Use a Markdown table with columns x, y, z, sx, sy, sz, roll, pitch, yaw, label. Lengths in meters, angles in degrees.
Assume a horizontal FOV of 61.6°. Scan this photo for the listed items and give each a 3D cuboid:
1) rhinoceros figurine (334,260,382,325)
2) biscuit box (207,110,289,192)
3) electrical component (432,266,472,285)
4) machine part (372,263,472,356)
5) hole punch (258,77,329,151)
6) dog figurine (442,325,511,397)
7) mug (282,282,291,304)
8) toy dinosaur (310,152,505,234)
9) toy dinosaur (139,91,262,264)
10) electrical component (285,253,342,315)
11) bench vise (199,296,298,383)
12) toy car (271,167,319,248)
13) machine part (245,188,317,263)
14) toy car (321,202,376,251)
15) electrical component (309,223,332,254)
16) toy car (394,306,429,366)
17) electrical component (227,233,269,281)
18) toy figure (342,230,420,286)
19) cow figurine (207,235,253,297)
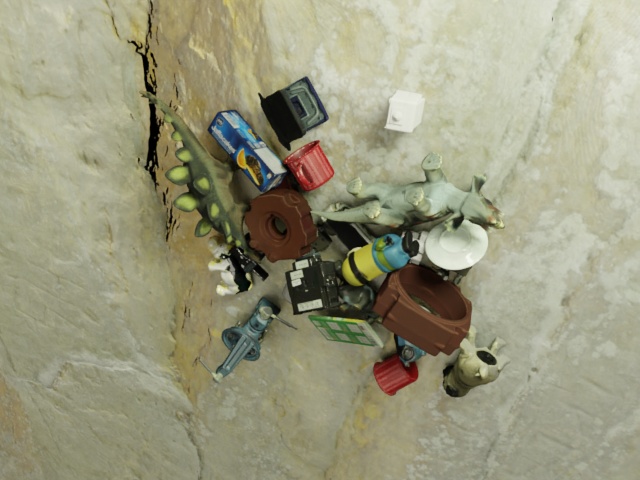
| x | y | z | sx | sy | sz | roll | pitch | yaw | label |
| --- | --- | --- | --- | --- | --- | --- | --- | --- | --- |
| 0.096 | 0.124 | 1.283 | 0.190 | 0.112 | 0.073 | 41 | 152 | -17 | rhinoceros figurine |
| -0.164 | -0.203 | 1.214 | 0.203 | 0.059 | 0.063 | 49 | 125 | 9 | biscuit box |
| 0.301 | 0.049 | 1.199 | 0.078 | 0.045 | 0.102 | 32 | 122 | 5 | electrical component |
| 0.229 | 0.143 | 1.182 | 0.201 | 0.201 | 0.087 | 31 | 121 | 4 | machine part |
| -0.056 | -0.277 | 1.155 | 0.116 | 0.092 | 0.142 | -5 | 121 | 57 | hole punch |
| 0.347 | 0.320 | 1.254 | 0.121 | 0.172 | 0.190 | 28 | 116 | 18 | dog figurine |
| -0.030 | 0.110 | 1.337 | 0.110 | 0.081 | 0.107 | 30 | 113 | 20 | mug |
| 0.190 | -0.072 | 1.133 | 0.405 | 0.131 | 0.192 | -5 | 154 | 40 | toy dinosaur |
| -0.256 | -0.133 | 1.231 | 0.105 | 0.198 | 0.470 | -19 | 110 | 25 | toy dinosaur |
| -0.017 | 0.100 | 1.249 | 0.115 | 0.058 | 0.134 | -14 | 82 | 34 | electrical component |
| -0.197 | 0.269 | 1.405 | 0.129 | 0.240 | 0.223 | 45 | 138 | -10 | bench vise |
| -0.063 | -0.076 | 1.267 | 0.089 | 0.053 | 0.202 | -11 | 105 | 31 | toy car |
| -0.092 | -0.032 | 1.238 | 0.180 | 0.056 | 0.179 | 11 | 115 | 26 | machine part |
| 0.085 | -0.003 | 1.251 | 0.201 | 0.056 | 0.073 | 48 | 127 | -5 | toy car |
| -0.003 | -0.004 | 1.303 | 0.094 | 0.021 | 0.063 | -35 | 100 | 31 | electrical component |
| 0.229 | 0.213 | 1.289 | 0.103 | 0.109 | 0.161 | -5 | 104 | -1 | toy car |
| -0.169 | 0.048 | 1.364 | 0.119 | 0.075 | 0.048 | 47 | 124 | -2 | electrical component |
| 0.126 | 0.040 | 1.164 | 0.180 | 0.089 | 0.082 | -23 | 101 | 36 | toy figure |
| -0.235 | 0.064 | 1.402 | 0.098 | 0.068 | 0.167 | -4 | 118 | 16 | cow figurine |
